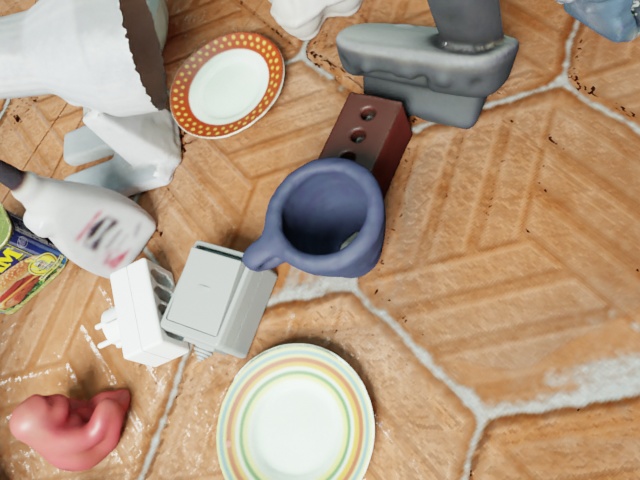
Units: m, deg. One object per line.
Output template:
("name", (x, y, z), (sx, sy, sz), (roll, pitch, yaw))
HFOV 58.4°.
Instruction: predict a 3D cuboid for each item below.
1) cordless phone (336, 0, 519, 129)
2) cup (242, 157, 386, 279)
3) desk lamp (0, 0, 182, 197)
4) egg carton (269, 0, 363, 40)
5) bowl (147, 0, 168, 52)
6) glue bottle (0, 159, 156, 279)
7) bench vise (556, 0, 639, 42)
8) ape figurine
("cordless phone", (0.076, -0.179, 0.451), (0.147, 0.185, 0.094), (13, 74, 24))
("cup", (0.004, 0.002, 0.456), (0.117, 0.095, 0.091), (-31, 62, 6))
("desk lamp", (-0.209, -0.128, 0.515), (0.203, 0.214, 0.118), (-17, 65, 13))
("egg carton", (0.011, -0.276, 0.578), (0.150, 0.069, 0.107), (-30, 63, 6))
("bowl", (-0.232, -0.224, 0.640), (0.167, 0.075, 0.167), (-7, 67, 17))
("glue bottle", (-0.218, -0.024, 0.499), (0.037, 0.173, 0.078), (29, 81, 27))
("bench vise", (0.259, -0.257, 0.397), (0.121, 0.220, 0.207), (29, 81, 27))
("ape figurine", (-0.212, 0.151, 0.474), (0.077, 0.092, 0.076), (16, 75, 24))
